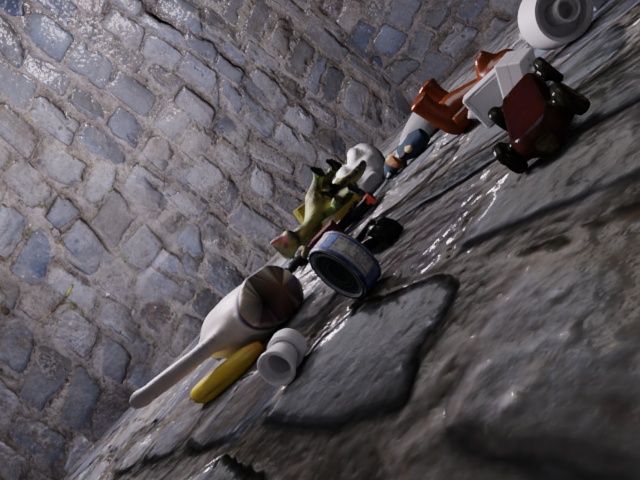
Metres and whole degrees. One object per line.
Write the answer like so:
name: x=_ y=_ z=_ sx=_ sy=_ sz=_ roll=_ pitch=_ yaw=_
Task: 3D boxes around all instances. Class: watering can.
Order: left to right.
watering can: x=-0.158 y=0.159 z=0.903 sx=0.104 sy=0.220 sz=0.353 roll=50 pitch=37 yaw=2

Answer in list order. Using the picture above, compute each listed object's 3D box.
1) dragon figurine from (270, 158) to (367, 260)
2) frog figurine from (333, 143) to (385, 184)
dragon figurine: x=0.004 y=-0.065 z=1.286 sx=0.123 sy=0.238 sz=0.415 roll=35 pitch=28 yaw=12
frog figurine: x=0.111 y=-0.205 z=1.509 sx=0.161 sy=0.135 sz=0.123 roll=-27 pitch=25 yaw=-23
